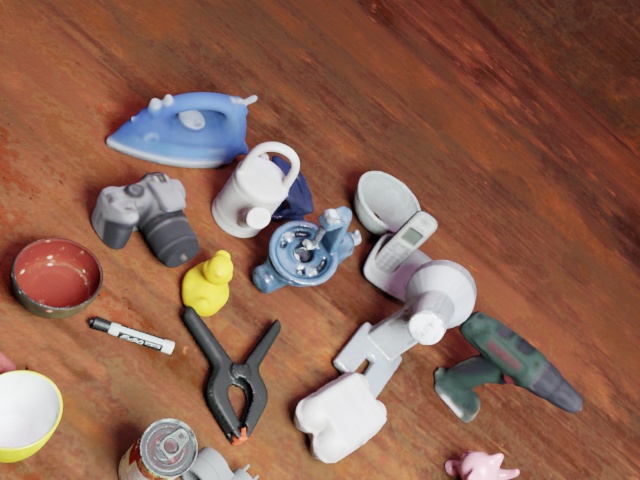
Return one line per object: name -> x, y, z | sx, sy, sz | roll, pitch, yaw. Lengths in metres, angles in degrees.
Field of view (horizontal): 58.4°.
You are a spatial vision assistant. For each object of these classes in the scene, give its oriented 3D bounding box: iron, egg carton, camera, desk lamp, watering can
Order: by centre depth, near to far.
egg carton -> 0.033, 0.274, 0.890 | 0.151, 0.069, 0.107 | -21, 71, -45
camera -> -0.255, -0.028, 0.890 | 0.144, 0.100, 0.136 | -20, 71, -44
desk lamp -> 0.156, 0.148, 0.976 | 0.118, 0.213, 0.204 | 45, 42, 2
watering can -> -0.103, -0.089, 0.984 | 0.101, 0.193, 0.172 | 1, 57, -36
iron -> -0.236, -0.214, 1.022 | 0.259, 0.141, 0.118 | -8, 63, -41

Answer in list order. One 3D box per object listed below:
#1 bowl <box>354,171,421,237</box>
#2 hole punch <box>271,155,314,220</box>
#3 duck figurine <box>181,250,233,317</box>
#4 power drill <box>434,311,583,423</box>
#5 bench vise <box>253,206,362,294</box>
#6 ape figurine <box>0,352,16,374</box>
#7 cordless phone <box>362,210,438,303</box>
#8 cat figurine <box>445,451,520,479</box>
bowl -> 0.133, -0.063, 1.228 | 0.168, 0.074, 0.167 | 20, 47, -23
hole punch -> -0.059, -0.099, 1.101 | 0.101, 0.091, 0.108 | 3, 56, -35
duck figurine -> -0.168, 0.062, 0.895 | 0.078, 0.086, 0.104 | 28, 45, -16
power drill -> 0.314, 0.244, 1.022 | 0.229, 0.208, 0.076 | 48, 43, 5
bench vise -> 0.001, -0.005, 0.976 | 0.121, 0.219, 0.208 | 45, 42, 3
ape figurine -> -0.389, 0.150, 0.654 | 0.078, 0.092, 0.076 | 1, 57, -36
cordless phone -> 0.184, 0.032, 1.109 | 0.148, 0.184, 0.094 | 31, 44, -13
cat figurine -> 0.271, 0.385, 0.945 | 0.128, 0.117, 0.067 | 17, 48, -25
